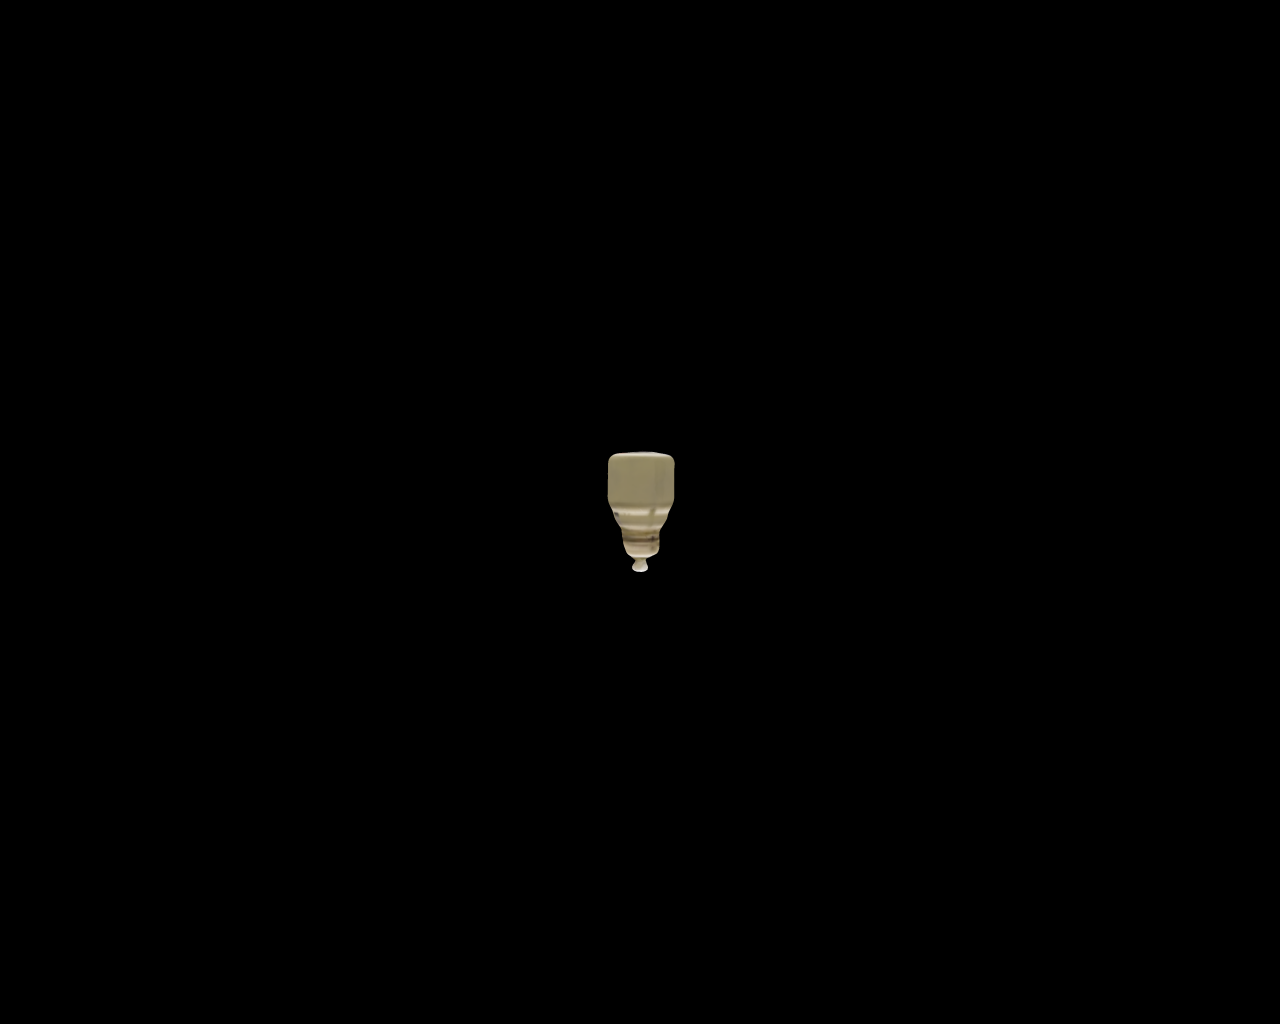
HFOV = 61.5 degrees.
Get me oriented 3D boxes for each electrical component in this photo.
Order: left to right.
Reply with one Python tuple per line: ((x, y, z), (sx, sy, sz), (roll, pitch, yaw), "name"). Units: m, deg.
((0.001, -0.003, 0.650), (0.040, 0.078, 0.040), (0, 4, 0), "electrical component")
